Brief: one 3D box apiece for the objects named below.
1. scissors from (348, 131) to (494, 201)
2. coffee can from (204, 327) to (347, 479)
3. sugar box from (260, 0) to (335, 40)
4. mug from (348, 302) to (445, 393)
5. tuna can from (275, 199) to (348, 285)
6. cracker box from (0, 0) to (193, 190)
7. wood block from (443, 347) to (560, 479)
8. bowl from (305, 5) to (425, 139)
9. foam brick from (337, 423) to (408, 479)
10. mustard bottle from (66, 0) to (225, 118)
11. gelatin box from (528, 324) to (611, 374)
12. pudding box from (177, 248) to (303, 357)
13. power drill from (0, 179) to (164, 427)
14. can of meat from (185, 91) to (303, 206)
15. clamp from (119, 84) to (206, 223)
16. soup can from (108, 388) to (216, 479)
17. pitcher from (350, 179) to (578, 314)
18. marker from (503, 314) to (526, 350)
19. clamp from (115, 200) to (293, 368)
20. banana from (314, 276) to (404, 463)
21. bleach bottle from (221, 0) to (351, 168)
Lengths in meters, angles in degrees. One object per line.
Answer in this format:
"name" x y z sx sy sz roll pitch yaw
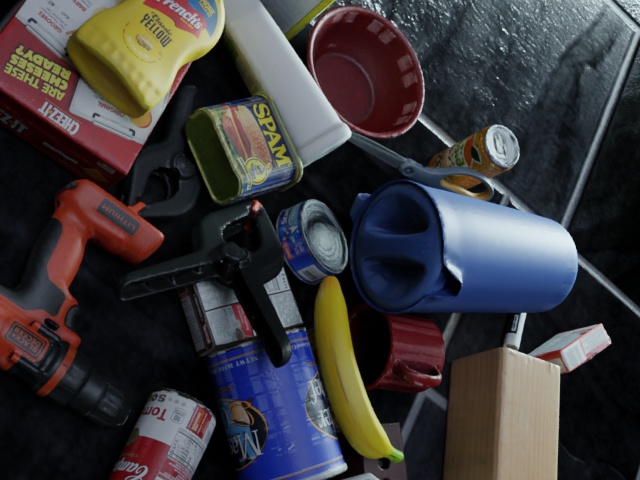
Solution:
"scissors" 0.098 -0.066 1.207 0.201 0.096 0.016 14 43 -15
"coffee can" -0.043 0.164 1.011 0.102 0.103 0.140 -11 80 -36
"sugar box" -0.012 -0.292 1.140 0.093 0.177 0.048 50 54 -9
"mug" 0.082 0.120 1.107 0.081 0.117 0.093 13 102 -35
"tuna can" -0.007 0.001 1.114 0.086 0.034 0.086 38 40 -41
"cracker box" -0.219 -0.179 1.031 0.164 0.072 0.213 35 59 -19
"wood block" 0.196 0.232 1.156 0.090 0.090 0.206 21 63 -28
"bowl" 0.040 -0.182 1.214 0.161 0.055 0.162 11 68 -30
"foam brick" 0.051 0.229 1.084 0.052 0.051 0.078 2 73 -33
"mustard bottle" -0.145 -0.207 1.007 0.096 0.058 0.191 46 56 -13
"gelatin box" 0.288 0.134 1.261 0.089 0.073 0.030 -25 90 -38
"pudding box" -0.081 0.058 1.063 0.113 0.039 0.090 -12 79 -38
"power drill" -0.216 0.054 0.962 0.184 0.057 0.187 39 56 -20
"can of meat" -0.078 -0.091 1.065 0.083 0.058 0.102 -20 84 -42
"clamp" -0.134 -0.066 1.070 0.120 0.039 0.171 40 56 -12
"soup can" -0.142 0.193 0.957 0.068 0.069 0.102 36 57 -19
"pitcher" 0.153 0.012 1.131 0.242 0.145 0.149 7 68 -41
"marker" 0.242 0.077 1.283 0.020 0.020 0.121 32 59 -21
"clamp" -0.077 0.031 1.002 0.164 0.036 0.209 28 34 2
"banana" 0.026 0.131 1.040 0.069 0.037 0.198 -2 72 -70
"bleach bottle" -0.062 -0.196 1.122 0.068 0.103 0.251 -31 92 -11
